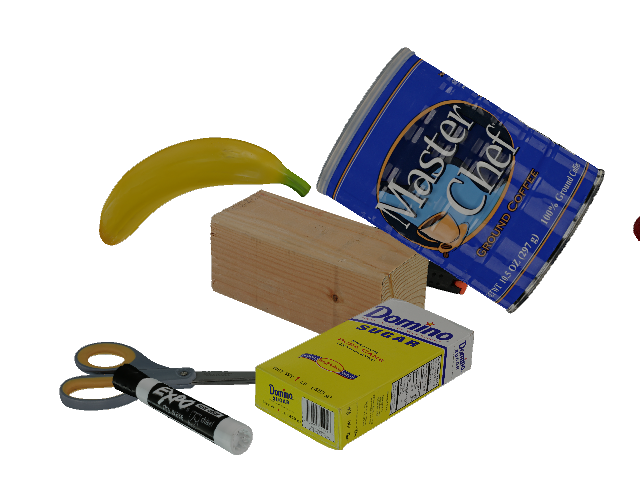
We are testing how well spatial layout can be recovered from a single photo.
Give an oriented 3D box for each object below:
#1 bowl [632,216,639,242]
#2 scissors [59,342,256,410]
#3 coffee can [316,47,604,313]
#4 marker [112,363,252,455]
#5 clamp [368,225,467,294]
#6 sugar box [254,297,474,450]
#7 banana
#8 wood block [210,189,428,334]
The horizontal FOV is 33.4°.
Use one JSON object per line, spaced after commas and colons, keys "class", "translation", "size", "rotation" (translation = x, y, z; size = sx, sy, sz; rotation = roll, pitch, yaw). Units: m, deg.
{"class": "bowl", "translation": [0.417, 0.016, 1.149], "size": [0.162, 0.055, 0.162], "rotation": [-1, 25, 0]}
{"class": "scissors", "translation": [-0.134, 0.114, 0.960], "size": [0.201, 0.016, 0.096], "rotation": [-8, 32, -18]}
{"class": "coffee can", "translation": [0.083, -0.036, 0.646], "size": [0.140, 0.103, 0.103], "rotation": [33, 3, 5]}
{"class": "marker", "translation": [-0.090, 0.103, 0.669], "size": [0.121, 0.020, 0.020], "rotation": [18, 12, 40]}
{"class": "clamp", "translation": [0.080, 0.000, 1.254], "size": [0.210, 0.036, 0.164], "rotation": [38, 42, 26]}
{"class": "sugar box", "translation": [0.040, 0.105, 0.886], "size": [0.093, 0.048, 0.175], "rotation": [22, 34, 37]}
{"class": "banana", "translation": [-0.107, -0.041, 0.826], "size": [0.198, 0.069, 0.037], "rotation": [-12, 23, 29]}
{"class": "wood block", "translation": [-0.004, 0.029, 1.078], "size": [0.206, 0.091, 0.090], "rotation": [20, 33, 30]}
